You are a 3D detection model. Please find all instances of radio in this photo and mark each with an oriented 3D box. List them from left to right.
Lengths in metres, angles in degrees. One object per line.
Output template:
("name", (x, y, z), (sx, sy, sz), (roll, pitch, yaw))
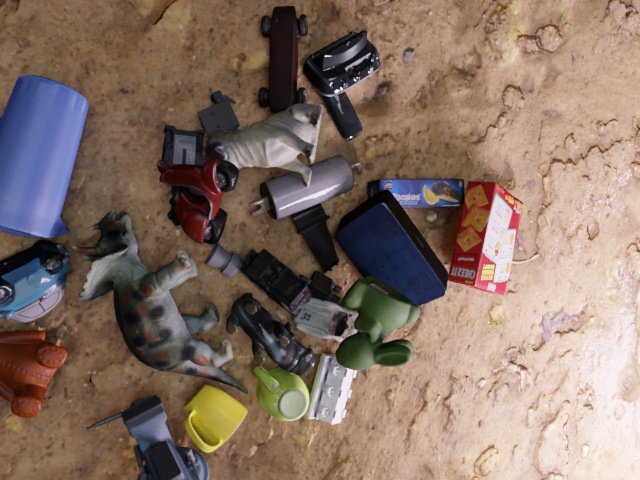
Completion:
("radio", (0.141, 0.029, 1.062), (0.131, 0.073, 0.229), (-31, 103, 26))

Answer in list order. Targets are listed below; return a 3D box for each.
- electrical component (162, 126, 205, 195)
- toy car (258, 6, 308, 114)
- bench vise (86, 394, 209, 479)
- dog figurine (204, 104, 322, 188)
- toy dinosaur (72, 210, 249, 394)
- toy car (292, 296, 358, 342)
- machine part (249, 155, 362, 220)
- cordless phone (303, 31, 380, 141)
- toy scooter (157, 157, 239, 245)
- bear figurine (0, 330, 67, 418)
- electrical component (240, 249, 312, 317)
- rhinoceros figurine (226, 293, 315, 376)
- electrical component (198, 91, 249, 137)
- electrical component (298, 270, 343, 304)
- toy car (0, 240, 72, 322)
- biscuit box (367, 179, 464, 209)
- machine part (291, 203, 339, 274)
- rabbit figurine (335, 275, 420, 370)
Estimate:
("electrical component", (-0.248, -0.140, 0.962), (0.075, 0.048, 0.119), (8, 87, -20))
("toy car", (-0.068, -0.336, 1.015), (0.089, 0.053, 0.202), (1, 89, 12))
("bench vise", (-0.267, 0.387, 0.915), (0.129, 0.224, 0.240), (-33, 135, -33))
("dog figurine", (-0.098, -0.190, 0.958), (0.191, 0.121, 0.172), (11, 46, 0))
("toy dinosaur", (-0.277, 0.140, 0.926), (0.192, 0.131, 0.404), (-22, 103, -6))
("toy car", (0.041, 0.166, 1.068), (0.202, 0.056, 0.073), (19, 84, -19))
("machine part", (-0.024, -0.102, 1.028), (0.243, 0.079, 0.079), (-23, 99, -17))
("cordless phone", (0.065, -0.304, 1.068), (0.146, 0.089, 0.184), (-35, 113, -17))
("toy scooter", (-0.221, -0.076, 0.931), (0.135, 0.075, 0.183), (18, 129, -5))
("bear figurine", (-0.510, 0.178, 0.832), (0.195, 0.132, 0.120), (31, 77, -24))
("electrical component", (-0.082, 0.073, 0.980), (0.134, 0.114, 0.058), (37, 76, 12))
("rhinoceros figurine", (-0.091, 0.182, 0.998), (0.190, 0.112, 0.073), (43, 93, -4))
("electrical component", (-0.179, -0.220, 0.989), (0.078, 0.045, 0.102), (-31, 100, -3))
("electrical component", (0.001, 0.087, 1.050), (0.094, 0.063, 0.021), (30, 117, -7))
("toy car", (-0.473, 0.075, 0.864), (0.162, 0.109, 0.102), (-31, 124, -28))
("biscuit box", (0.201, -0.096, 1.118), (0.203, 0.063, 0.059), (-3, 91, -20))
("machine part", (-0.002, -0.003, 1.060), (0.084, 0.039, 0.138), (-25, 98, -24))
("rabbit figurine", (0.102, 0.172, 1.004), (0.159, 0.121, 0.170), (28, 101, 9))
